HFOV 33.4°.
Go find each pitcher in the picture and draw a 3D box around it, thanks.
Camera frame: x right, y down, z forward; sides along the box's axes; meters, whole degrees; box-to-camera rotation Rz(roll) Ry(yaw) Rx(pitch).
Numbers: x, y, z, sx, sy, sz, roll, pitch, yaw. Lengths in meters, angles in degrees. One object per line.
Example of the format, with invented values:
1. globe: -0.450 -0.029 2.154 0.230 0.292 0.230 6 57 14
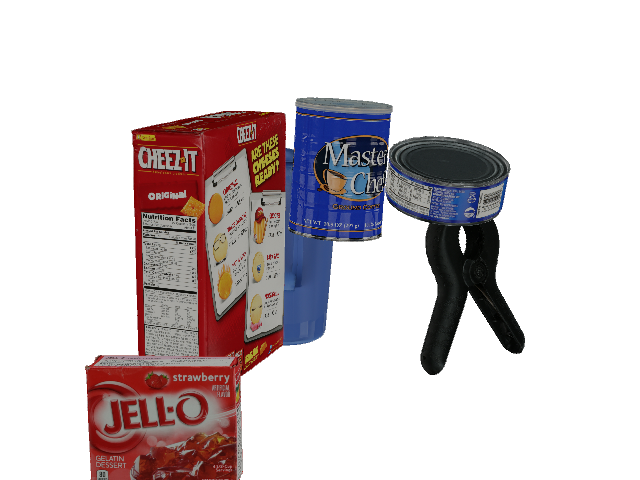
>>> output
1. pitcher: -0.043 0.007 1.348 0.145 0.243 0.148 10 14 38

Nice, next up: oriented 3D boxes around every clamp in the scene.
1. clamp: 0.124 0.037 0.958 0.120 0.171 0.039 -20 7 -41

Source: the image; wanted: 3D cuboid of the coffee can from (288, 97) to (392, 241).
1. coffee can: 0.020 -0.078 1.139 0.103 0.140 0.103 4 12 -1

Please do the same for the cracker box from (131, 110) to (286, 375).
1. cracker box: -0.089 0.006 0.885 0.072 0.214 0.164 5 13 20

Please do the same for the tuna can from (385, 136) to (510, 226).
1. tuna can: 0.089 -0.043 0.757 0.086 0.034 0.086 4 27 -2

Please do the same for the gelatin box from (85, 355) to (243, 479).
1. gelatin box: -0.091 0.106 0.626 0.089 0.073 0.030 0 8 4
